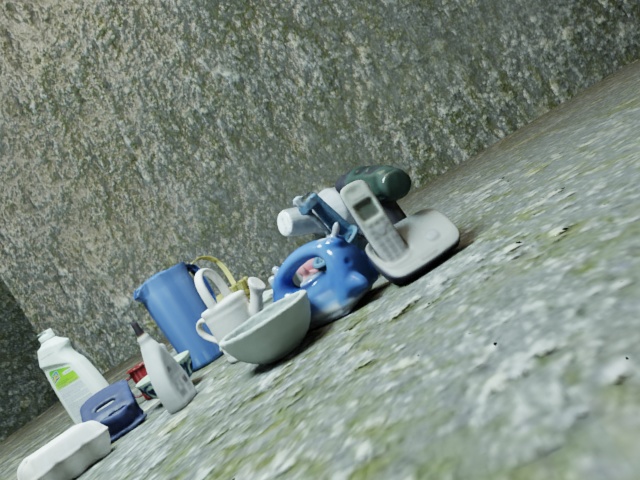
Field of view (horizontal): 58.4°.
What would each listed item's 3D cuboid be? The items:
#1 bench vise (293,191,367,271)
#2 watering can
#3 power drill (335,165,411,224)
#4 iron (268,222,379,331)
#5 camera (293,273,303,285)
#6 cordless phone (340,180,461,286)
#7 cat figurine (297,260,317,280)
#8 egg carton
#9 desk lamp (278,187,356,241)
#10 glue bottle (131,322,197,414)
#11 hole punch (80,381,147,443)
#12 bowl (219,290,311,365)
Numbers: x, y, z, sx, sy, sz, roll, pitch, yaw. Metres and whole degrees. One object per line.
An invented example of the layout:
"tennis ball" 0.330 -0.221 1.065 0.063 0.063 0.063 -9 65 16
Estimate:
"bench vise" 0.038 -0.011 1.190 0.121 0.220 0.208 -29 3 32
"watering can" -0.181 0.137 1.156 0.173 0.194 0.101 -31 3 -3
"power drill" 0.118 -0.046 1.054 0.076 0.208 0.229 -32 3 -19
"iron" -0.018 0.076 1.026 0.257 0.141 0.119 -29 3 33
"camera" -0.051 0.091 1.614 0.136 0.101 0.143 -28 4 45
"cordless phone" 0.128 -0.033 0.943 0.148 0.185 0.094 -32 3 -14
"cat figurine" -0.028 0.076 1.424 0.067 0.118 0.128 -30 3 11
"egg carton" -0.434 0.371 0.975 0.151 0.069 0.107 -33 3 -42
"desk lamp" 0.012 0.005 1.263 0.204 0.213 0.117 -33 4 -38
"glue bottle" -0.285 0.219 1.018 0.037 0.173 0.078 -30 3 11
"hole punch" -0.401 0.333 1.105 0.109 0.091 0.101 -32 3 -17
"bowl" -0.076 0.155 0.939 0.167 0.075 0.167 -31 3 2
